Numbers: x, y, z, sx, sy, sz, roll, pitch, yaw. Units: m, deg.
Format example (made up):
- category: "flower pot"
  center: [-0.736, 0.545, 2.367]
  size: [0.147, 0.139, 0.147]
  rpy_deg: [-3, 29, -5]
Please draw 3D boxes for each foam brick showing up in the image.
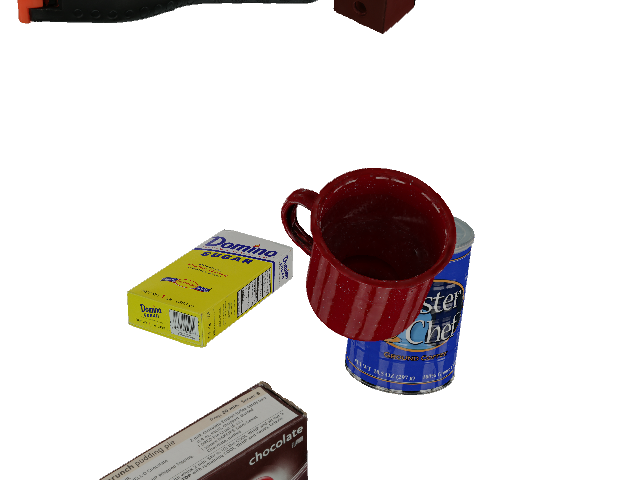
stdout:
- category: "foam brick"
  center: [0.047, -0.221, 0.877]
  size: [0.053, 0.078, 0.051]
  rpy_deg: [29, 55, 20]

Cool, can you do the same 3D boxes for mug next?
- category: "mug"
  center: [0.024, 0.008, 0.700]
  size: [0.117, 0.093, 0.081]
  rpy_deg: [28, -34, 11]

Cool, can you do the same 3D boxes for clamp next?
- category: "clamp"
  center: [-0.094, -0.154, 0.613]
  size: [0.171, 0.039, 0.120]
  rpy_deg: [-10, 24, -24]

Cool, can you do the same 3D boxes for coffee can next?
- category: "coffee can"
  center: [0.078, 0.052, 0.959]
  size: [0.103, 0.140, 0.103]
  rpy_deg: [4, 22, -2]

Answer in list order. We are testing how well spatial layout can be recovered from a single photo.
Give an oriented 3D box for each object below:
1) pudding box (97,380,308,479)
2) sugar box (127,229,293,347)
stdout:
- category: "pudding box"
  center: [-0.057, 0.131, 0.506]
  size: [0.113, 0.090, 0.039]
  rpy_deg: [-30, 46, -34]
- category: "sugar box"
  center: [-0.111, 0.045, 1.112]
  size: [0.093, 0.048, 0.176]
  rpy_deg: [15, 31, 24]
